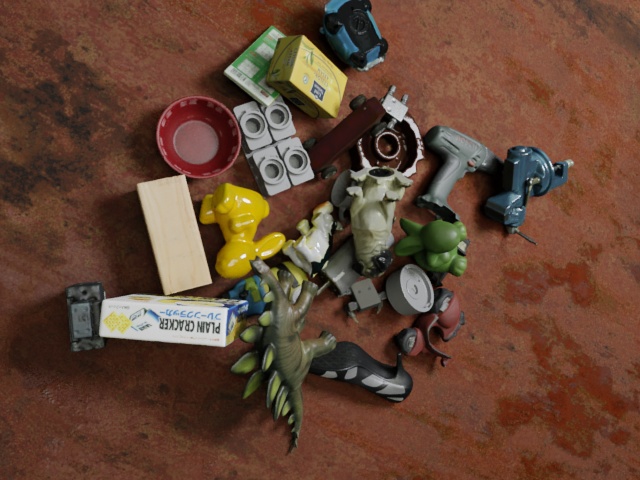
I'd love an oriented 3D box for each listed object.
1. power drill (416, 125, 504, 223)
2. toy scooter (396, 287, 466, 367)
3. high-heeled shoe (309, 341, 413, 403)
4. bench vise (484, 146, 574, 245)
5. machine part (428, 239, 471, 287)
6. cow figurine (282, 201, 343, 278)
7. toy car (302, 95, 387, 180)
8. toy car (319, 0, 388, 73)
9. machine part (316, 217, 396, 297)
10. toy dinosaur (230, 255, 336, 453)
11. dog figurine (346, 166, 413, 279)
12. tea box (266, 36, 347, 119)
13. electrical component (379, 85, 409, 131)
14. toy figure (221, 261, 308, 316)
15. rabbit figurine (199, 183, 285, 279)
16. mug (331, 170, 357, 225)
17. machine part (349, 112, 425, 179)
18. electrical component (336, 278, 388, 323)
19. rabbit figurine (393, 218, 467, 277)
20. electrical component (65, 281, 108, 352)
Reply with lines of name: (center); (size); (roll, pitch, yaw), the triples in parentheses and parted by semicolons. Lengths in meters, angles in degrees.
power drill: (0.319, -0.141, 1.230); (0.232, 0.086, 0.207); (30, 83, -24)
toy scooter: (0.266, 0.206, 1.206); (0.135, 0.075, 0.184); (44, 79, -12)
high-heeled shoe: (0.078, 0.298, 1.157); (0.249, 0.086, 0.145); (-2, 122, -1)
bench vise: (0.506, -0.127, 1.266); (0.241, 0.129, 0.223); (-20, 112, -22)
machine part: (0.294, 0.041, 1.240); (0.084, 0.039, 0.139); (35, 76, -23)
cow figurine: (0.000, -0.004, 1.103); (0.098, 0.068, 0.167); (51, 47, -19)
toy car: (0.050, -0.213, 1.113); (0.202, 0.053, 0.089); (-40, 80, 16)
toy car: (0.066, -0.431, 1.139); (0.109, 0.103, 0.161); (-37, 104, -17)
machine part: (0.077, 0.035, 1.144); (0.243, 0.079, 0.079); (-43, 102, -16)
toy dinosaur: (-0.068, 0.223, 1.009); (0.198, 0.105, 0.470); (-46, 136, -35)
dog figurine: (0.113, -0.037, 1.084); (0.172, 0.121, 0.190); (-45, 143, -48)
tea box: (-0.023, -0.322, 1.080); (0.169, 0.068, 0.098); (22, 80, -55)
electrical component: (0.154, -0.282, 1.154); (0.063, 0.021, 0.094); (31, 76, -13)
toy figure: (-0.109, 0.100, 1.076); (0.180, 0.082, 0.089); (-14, 96, -17)
rabbit figurine: (-0.158, -0.004, 1.044); (0.162, 0.122, 0.173); (20, 60, -39)
mug: (0.087, -0.083, 1.149); (0.107, 0.081, 0.109); (18, 75, -25)
machine part: (0.144, -0.205, 1.184); (0.179, 0.056, 0.179); (1, 86, -18)
electrical component: (0.093, 0.130, 1.166); (0.102, 0.045, 0.078); (-23, 67, -21)
rabbit figurine: (0.242, -0.004, 1.137); (0.159, 0.170, 0.121); (11, 77, 9)
electrical component: (-0.408, 0.132, 0.943); (0.058, 0.134, 0.114); (-7, 90, -17)
